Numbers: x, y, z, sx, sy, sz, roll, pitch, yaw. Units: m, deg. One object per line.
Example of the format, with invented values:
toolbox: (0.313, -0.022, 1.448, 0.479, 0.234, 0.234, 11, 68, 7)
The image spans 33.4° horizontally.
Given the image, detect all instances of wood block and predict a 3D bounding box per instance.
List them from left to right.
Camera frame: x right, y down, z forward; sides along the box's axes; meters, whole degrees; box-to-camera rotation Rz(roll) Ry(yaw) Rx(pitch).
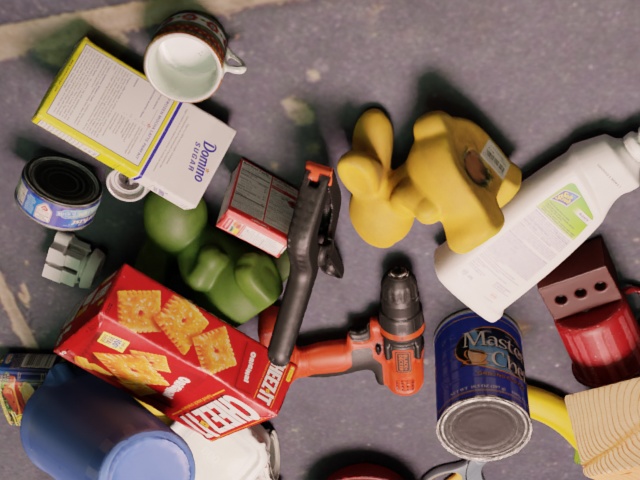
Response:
wood block: (0.344, 0.219, 1.192, 0.091, 0.090, 0.205, -17, 160, 18)

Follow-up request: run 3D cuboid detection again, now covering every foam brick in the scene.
foam brick: (0.277, 0.042, 1.147, 0.078, 0.051, 0.053, -22, 123, 20)

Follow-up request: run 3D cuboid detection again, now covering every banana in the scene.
banana: (0.256, 0.209, 1.281, 0.197, 0.037, 0.070, 29, 106, -13)

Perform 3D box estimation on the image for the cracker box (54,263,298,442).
cracker box: (-0.157, 0.126, 1.128, 0.213, 0.072, 0.164, 34, 148, -16)

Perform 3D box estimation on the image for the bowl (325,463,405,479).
bowl: (0.060, 0.343, 1.398, 0.162, 0.055, 0.162, 3, 128, 3)

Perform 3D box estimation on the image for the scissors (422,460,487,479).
scissors: (0.214, 0.291, 1.369, 0.096, 0.016, 0.202, 37, 122, -23)

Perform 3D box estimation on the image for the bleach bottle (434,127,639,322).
bleach bottle: (0.239, -0.022, 1.095, 0.102, 0.068, 0.251, 38, 119, -23)

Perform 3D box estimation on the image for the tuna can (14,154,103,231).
tuna can: (-0.269, -0.050, 1.102, 0.086, 0.086, 0.034, 22, 124, -12)

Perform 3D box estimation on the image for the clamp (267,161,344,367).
clamp: (-0.011, 0.017, 1.069, 0.036, 0.164, 0.210, 17, 138, 14)

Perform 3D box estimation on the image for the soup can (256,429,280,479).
soup can: (-0.107, 0.276, 1.353, 0.102, 0.068, 0.068, -5, 127, 9)

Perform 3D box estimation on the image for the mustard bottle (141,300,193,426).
mustard bottle: (-0.187, 0.152, 1.269, 0.096, 0.058, 0.192, 4, 128, 0)

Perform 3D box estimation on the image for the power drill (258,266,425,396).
power drill: (0.026, 0.108, 1.216, 0.188, 0.057, 0.184, -2, 128, 7)

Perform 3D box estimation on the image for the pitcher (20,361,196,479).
pitcher: (-0.230, 0.240, 1.180, 0.149, 0.243, 0.145, 30, 81, -31)

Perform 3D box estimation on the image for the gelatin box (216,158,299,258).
gelatin box: (-0.062, -0.033, 1.095, 0.073, 0.089, 0.030, 28, 128, -16)

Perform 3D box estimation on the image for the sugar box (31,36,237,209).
sugar box: (-0.180, -0.111, 1.044, 0.176, 0.093, 0.048, 32, 167, -20)

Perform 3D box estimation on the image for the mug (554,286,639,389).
mug: (0.317, 0.095, 1.170, 0.117, 0.093, 0.081, -35, 117, -8)

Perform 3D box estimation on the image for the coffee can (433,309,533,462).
coffee can: (0.179, 0.160, 1.191, 0.103, 0.140, 0.103, 2, 128, 3)

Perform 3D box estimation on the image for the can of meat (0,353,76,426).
can of meat: (-0.344, 0.185, 1.311, 0.084, 0.057, 0.102, 2, 127, 7)
